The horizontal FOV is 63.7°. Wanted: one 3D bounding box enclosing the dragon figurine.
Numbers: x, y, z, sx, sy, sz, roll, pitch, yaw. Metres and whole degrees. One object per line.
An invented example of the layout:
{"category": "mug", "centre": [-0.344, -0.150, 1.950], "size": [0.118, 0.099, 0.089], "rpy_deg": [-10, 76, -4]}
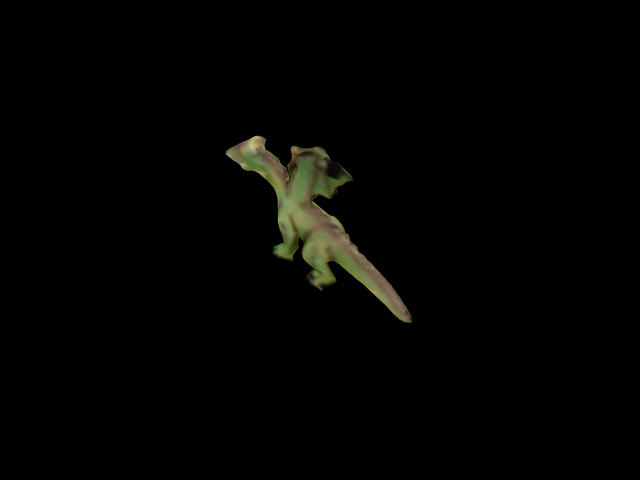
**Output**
{"category": "dragon figurine", "centre": [0.003, -0.043, 0.850], "size": [0.414, 0.237, 0.124], "rpy_deg": [34, 60, 23]}
